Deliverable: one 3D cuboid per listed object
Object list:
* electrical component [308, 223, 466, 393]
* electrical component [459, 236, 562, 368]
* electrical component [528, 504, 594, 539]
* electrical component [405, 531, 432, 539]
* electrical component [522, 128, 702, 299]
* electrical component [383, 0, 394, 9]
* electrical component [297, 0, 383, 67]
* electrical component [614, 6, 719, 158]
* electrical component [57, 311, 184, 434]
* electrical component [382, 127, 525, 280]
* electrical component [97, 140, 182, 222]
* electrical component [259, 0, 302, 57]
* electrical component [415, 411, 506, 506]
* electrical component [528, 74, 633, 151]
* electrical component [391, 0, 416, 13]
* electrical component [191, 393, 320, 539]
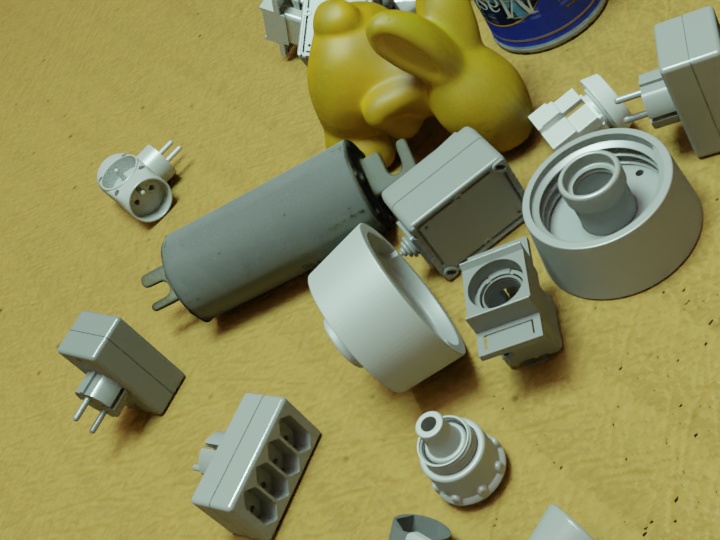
[{"bbox_3d":[0.012,0.030,0.698,0.060,0.108,0.108,-39,40,11],"label":"electrical component"},{"bbox_3d":[0.096,0.024,0.670,0.042,0.063,0.081,-22,44,22],"label":"electrical component"},{"bbox_3d":[0.098,0.158,0.563,0.055,0.045,0.045,-45,41,-5],"label":"electrical component"},{"bbox_3d":[0.033,0.193,0.546,0.100,0.048,0.099,20,102,45],"label":"electrical component"},{"bbox_3d":[0.156,-0.042,0.687,0.108,0.060,0.108,-20,44,21],"label":"electrical component"},{"bbox_3d":[0.015,-0.253,0.998,0.040,0.040,0.046,16,70,44],"label":"electrical component"},{"bbox_3d":[-0.016,-0.210,0.945,0.062,0.061,0.096,5,86,10],"label":"electrical component"},{"bbox_3d":[0.205,-0.115,0.698,0.076,0.083,0.047,-16,46,25],"label":"electrical component"},{"bbox_3d":[-0.189,0.086,0.812,0.047,0.083,0.075,6,58,40],"label":"electrical component"},{"bbox_3d":[0.062,-0.045,0.758,0.096,0.061,0.061,-38,41,2],"label":"electrical component"},{"bbox_3d":[-0.199,-0.091,1.007,0.079,0.044,0.077,-47,41,-8],"label":"electrical component"},{"bbox_3d":[-0.039,-0.270,1.029,0.063,0.078,0.121,21,65,14],"label":"electrical component"},{"bbox_3d":[0.054,0.105,0.630,0.048,0.062,0.048,-20,44,21],"label":"electrical component"},{"bbox_3d":[0.157,-0.103,0.753,0.055,0.048,0.066,-39,40,12],"label":"electrical component"},{"bbox_3d":[0.057,-0.267,0.964,0.077,0.044,0.079,-34,64,6],"label":"electrical component"},{"bbox_3d":[-0.082,0.129,0.722,0.076,0.047,0.083,1,54,40],"label":"electrical component"}]
